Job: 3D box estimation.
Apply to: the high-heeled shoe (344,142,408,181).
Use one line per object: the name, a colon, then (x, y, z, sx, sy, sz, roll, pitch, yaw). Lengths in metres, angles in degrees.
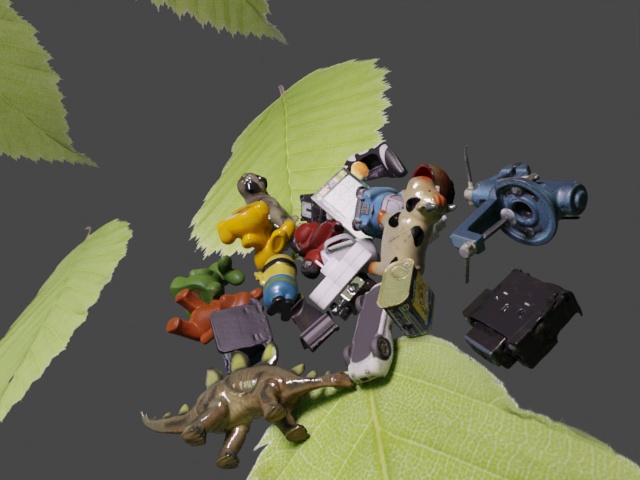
high-heeled shoe: (0.122, -0.168, 1.323, 0.145, 0.086, 0.249, -40, 22, 8)

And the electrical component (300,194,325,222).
electrical component: (-0.007, -0.076, 1.330, 0.048, 0.074, 0.119, -6, 8, -28)

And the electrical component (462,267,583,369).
electrical component: (0.267, 0.110, 0.735, 0.134, 0.058, 0.115, -43, 25, -9)

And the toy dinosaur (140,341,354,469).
toy dinosaur: (-0.154, 0.290, 0.944, 0.472, 0.105, 0.199, -20, 24, 17)

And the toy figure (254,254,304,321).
toy figure: (-0.083, 0.099, 1.163, 0.089, 0.082, 0.180, -36, 24, 8)

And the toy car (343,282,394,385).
toy car: (0.091, 0.148, 0.899, 0.073, 0.056, 0.202, -28, 27, 34)

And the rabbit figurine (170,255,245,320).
rabbit figurine: (-0.275, 0.099, 1.370, 0.159, 0.121, 0.170, -33, 12, 27)

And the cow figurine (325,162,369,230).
cow figurine: (0.064, -0.102, 1.277, 0.098, 0.068, 0.167, -21, 43, 60)

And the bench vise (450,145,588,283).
bench vise: (0.288, -0.046, 0.865, 0.240, 0.128, 0.224, -36, 36, -25)

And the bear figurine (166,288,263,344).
bear figurine: (-0.229, 0.160, 1.207, 0.196, 0.131, 0.120, -27, 40, 35)

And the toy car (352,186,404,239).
toy car: (0.135, -0.054, 1.061, 0.103, 0.161, 0.109, 9, 91, 31)

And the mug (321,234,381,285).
mug: (0.060, 0.030, 1.071, 0.107, 0.109, 0.081, -23, 29, 4)

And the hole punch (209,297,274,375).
hole punch: (-0.156, 0.199, 1.091, 0.116, 0.092, 0.142, -12, 41, -14)

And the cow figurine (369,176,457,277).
cow figurine: (0.163, -0.016, 0.947, 0.127, 0.085, 0.194, 21, 104, 50)

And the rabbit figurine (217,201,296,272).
rabbit figurine: (-0.138, -0.005, 1.302, 0.162, 0.173, 0.122, -18, 13, 20)

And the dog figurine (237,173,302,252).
dog figurine: (-0.142, -0.071, 1.377, 0.121, 0.190, 0.172, -40, 28, -1)

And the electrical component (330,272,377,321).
electrical component: (0.059, 0.104, 0.996, 0.045, 0.078, 0.102, 33, 78, 33)

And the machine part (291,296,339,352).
machine part: (-0.018, 0.160, 1.035, 0.084, 0.039, 0.139, -46, 28, -2)

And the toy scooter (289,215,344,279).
toy scooter: (-0.002, -0.004, 1.201, 0.135, 0.075, 0.184, -55, 24, 15)
